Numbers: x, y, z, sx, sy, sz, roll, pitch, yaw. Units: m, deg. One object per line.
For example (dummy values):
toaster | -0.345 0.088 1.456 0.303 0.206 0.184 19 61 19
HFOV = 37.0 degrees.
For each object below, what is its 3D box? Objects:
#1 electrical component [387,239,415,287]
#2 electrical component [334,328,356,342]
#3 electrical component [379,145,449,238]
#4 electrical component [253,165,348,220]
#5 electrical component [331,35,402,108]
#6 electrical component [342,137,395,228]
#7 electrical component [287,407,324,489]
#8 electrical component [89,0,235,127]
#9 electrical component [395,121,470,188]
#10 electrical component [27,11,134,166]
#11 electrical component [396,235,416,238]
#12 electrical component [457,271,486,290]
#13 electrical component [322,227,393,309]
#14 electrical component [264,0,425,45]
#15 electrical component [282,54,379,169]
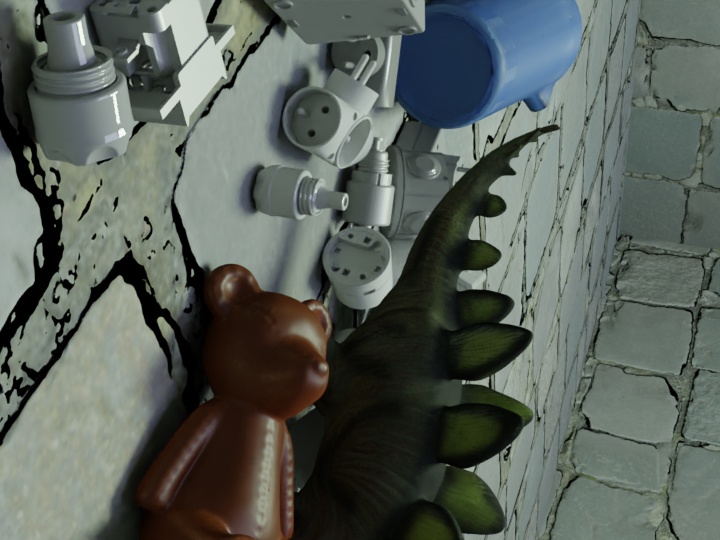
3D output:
electrical component | 0.044 0.023 0.952 0.108 0.060 0.108 -6 90 -89
electrical component | -0.006 0.082 0.905 0.047 0.055 0.055 -68 159 -44
electrical component | 0.043 -0.067 0.935 0.080 0.051 0.080 -177 -90 -78
electrical component | -0.038 -0.050 0.717 0.035 0.061 0.035 10 90 -72
electrical component | 0.003 -0.163 0.809 0.079 0.043 0.077 -23 122 -69
electrical component | 0.009 -0.070 0.885 0.040 0.040 0.078 -17 115 -70
electrical component | -0.012 0.151 0.863 0.078 0.057 0.113 -36 153 -4
electrical component | -0.099 -0.111 0.528 0.081 0.042 0.063 -63 154 -43
electrical component | 0.076 -0.092 1.022 0.083 0.076 0.047 79 28 -49
electrical component | -0.124 -0.080 0.469 0.043 0.043 0.062 -56 149 -52
electrical component | 0.052 -0.031 1.020 0.055 0.055 0.047 57 50 -65
electrical component | 0.078 0.022 1.067 0.096 0.062 0.061 -61 169 21
electrical component | 0.000 0.000 0.877 0.047 0.055 0.055 76 30 -60
electrical component | -0.008 -0.181 0.678 0.100 0.100 0.048 26 62 -72
electrical component | -0.012 -0.117 0.766 0.079 0.044 0.077 -59 163 6
